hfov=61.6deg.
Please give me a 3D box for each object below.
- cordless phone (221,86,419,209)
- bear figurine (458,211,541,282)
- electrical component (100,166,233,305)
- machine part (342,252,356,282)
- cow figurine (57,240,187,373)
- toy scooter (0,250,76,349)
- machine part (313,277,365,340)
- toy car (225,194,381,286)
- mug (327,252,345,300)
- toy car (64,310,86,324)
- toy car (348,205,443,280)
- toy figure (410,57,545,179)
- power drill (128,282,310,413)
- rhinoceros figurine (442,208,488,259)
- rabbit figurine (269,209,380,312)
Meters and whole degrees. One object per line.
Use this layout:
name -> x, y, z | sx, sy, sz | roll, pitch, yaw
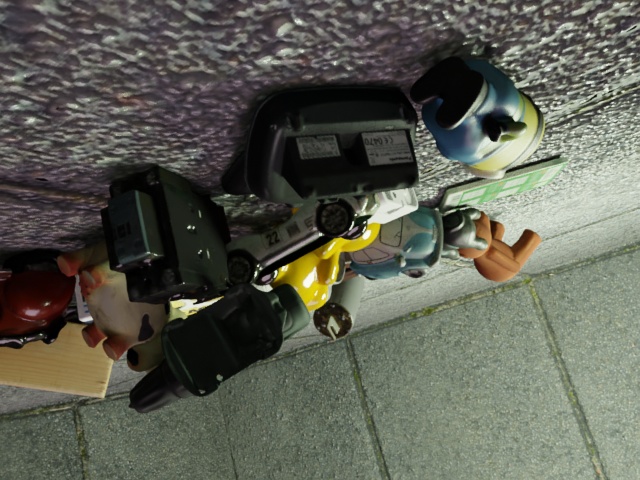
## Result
cordless phone -> -0.009, -0.067, 0.494 | 0.146, 0.088, 0.184 | -9, 176, -26
bear figurine -> 0.306, -0.006, 0.999 | 0.195, 0.132, 0.120 | 39, 168, -38
electrical component -> -0.140, 0.000, 0.499 | 0.058, 0.115, 0.134 | -21, 167, 14
machine part -> 0.026, 0.039, 0.940 | 0.179, 0.056, 0.179 | -13, 166, -3
cow figurine -> -0.214, 0.081, 0.640 | 0.086, 0.194, 0.127 | 16, -144, 37
toy scooter -> -0.342, 0.081, 0.561 | 0.075, 0.135, 0.184 | -28, 162, 38
machine part -> 0.039, 0.112, 1.036 | 0.079, 0.079, 0.243 | -21, -164, 21
toy car -> -0.029, -0.001, 0.570 | 0.202, 0.056, 0.073 | -28, 170, 15
mug -> -0.023, 0.043, 0.823 | 0.107, 0.109, 0.080 | -7, 175, 26
toy car -> -0.367, 0.136, 0.910 | 0.089, 0.053, 0.202 | -3, 172, 23
toy car -> 0.094, -0.003, 0.791 | 0.162, 0.109, 0.103 | -13, 148, 43
toy figure -> 0.145, -0.104, 0.470 | 0.089, 0.082, 0.180 | -20, 163, 25
power drill -> -0.110, 0.119, 0.566 | 0.232, 0.086, 0.207 | -29, 166, -14
rhinoceros figurine -> 0.185, 0.002, 0.894 | 0.112, 0.073, 0.190 | -8, 171, -35
rabbit figurine -> -0.001, -0.002, 0.703 | 0.173, 0.122, 0.162 | -29, 157, -3
